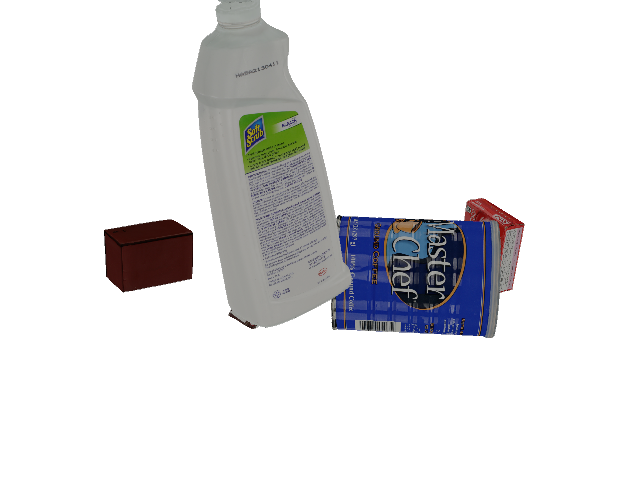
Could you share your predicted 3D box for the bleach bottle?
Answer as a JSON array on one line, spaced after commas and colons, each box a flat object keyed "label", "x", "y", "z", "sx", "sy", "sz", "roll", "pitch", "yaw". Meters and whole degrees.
[{"label": "bleach bottle", "x": -0.038, "y": -0.063, "z": 0.795, "sx": 0.102, "sy": 0.251, "sz": 0.068, "roll": -27, "pitch": 35, "yaw": -31}]

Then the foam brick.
[{"label": "foam brick", "x": -0.174, "y": 0.014, "z": 1.082, "sx": 0.078, "sy": 0.051, "sz": 0.053, "roll": -10, "pitch": 22, "yaw": -28}]

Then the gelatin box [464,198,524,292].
[{"label": "gelatin box", "x": 0.195, "y": 0.006, "z": 1.230, "sx": 0.030, "sy": 0.089, "sz": 0.073, "roll": -12, "pitch": 32, "yaw": -28}]

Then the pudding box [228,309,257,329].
[{"label": "pudding box", "x": -0.056, "y": 0.045, "z": 1.274, "sx": 0.039, "sy": 0.090, "sz": 0.113, "roll": 32, "pitch": 28, "yaw": 4}]

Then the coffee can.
[{"label": "coffee can", "x": 0.083, "y": 0.031, "z": 0.937, "sx": 0.140, "sy": 0.103, "sz": 0.103, "roll": 2, "pitch": 0, "yaw": 5}]
